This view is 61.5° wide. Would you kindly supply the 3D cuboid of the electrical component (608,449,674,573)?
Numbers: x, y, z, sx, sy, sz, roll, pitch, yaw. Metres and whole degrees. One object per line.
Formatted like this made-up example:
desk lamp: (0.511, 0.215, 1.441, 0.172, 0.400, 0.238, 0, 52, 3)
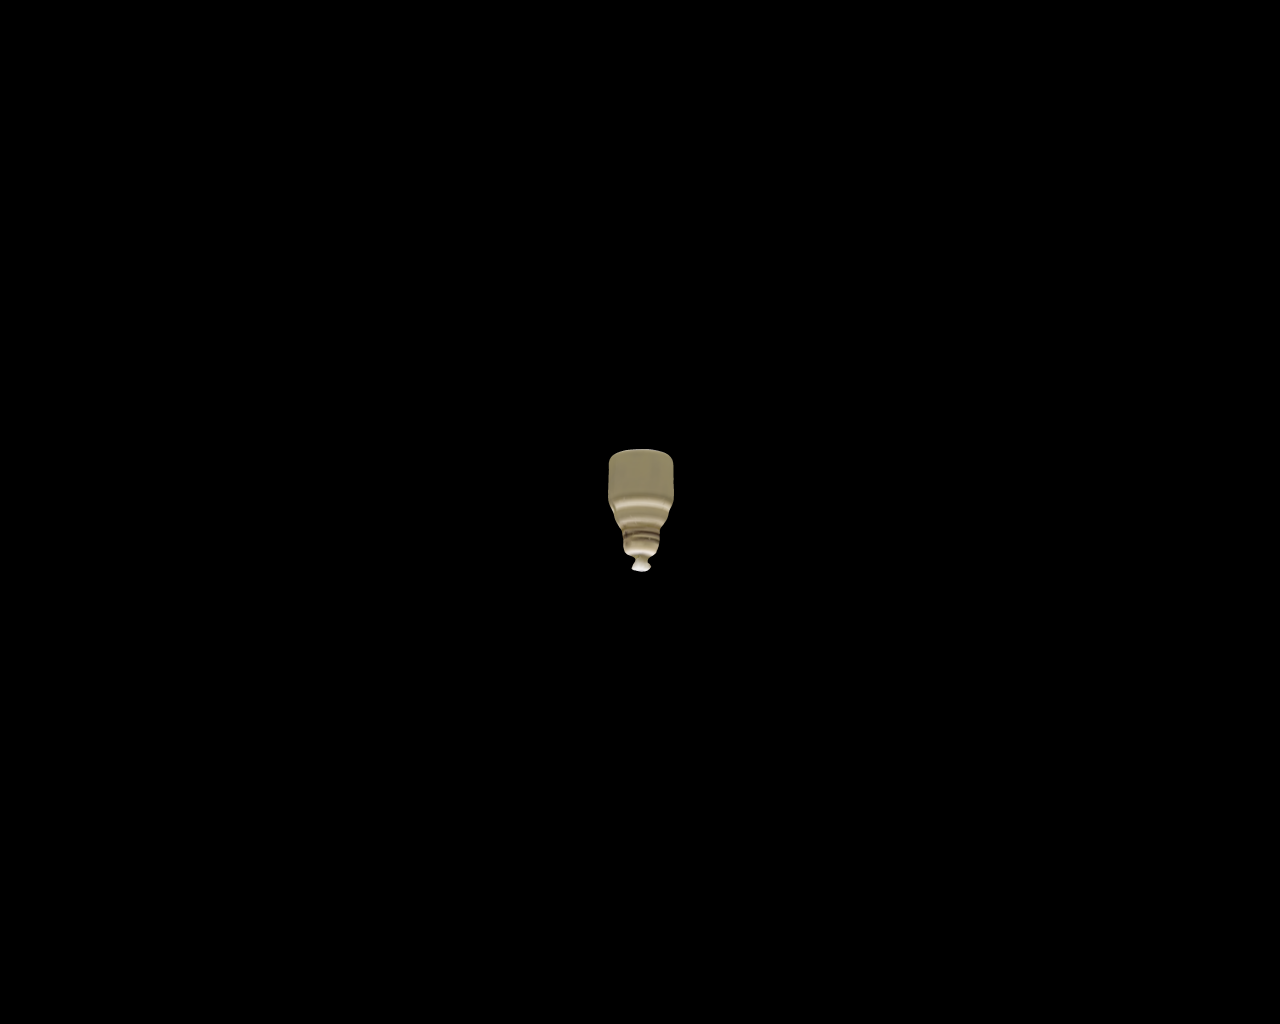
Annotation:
electrical component: (0.001, -0.003, 0.650, 0.040, 0.078, 0.040, 0, -15, 0)
